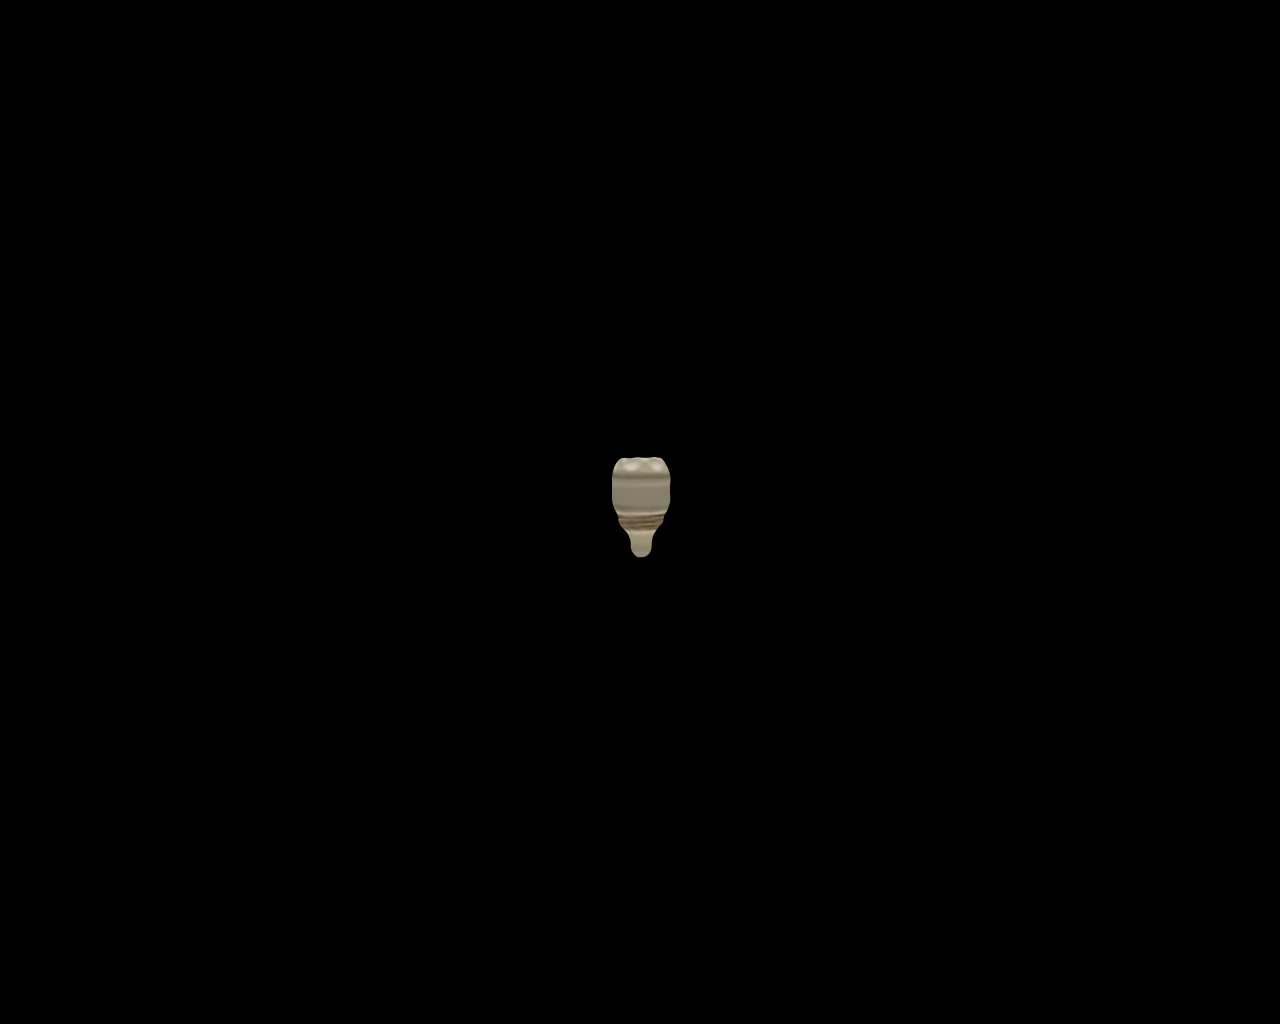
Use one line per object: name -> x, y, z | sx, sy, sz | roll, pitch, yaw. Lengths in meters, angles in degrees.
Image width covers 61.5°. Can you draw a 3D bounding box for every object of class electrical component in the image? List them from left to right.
electrical component -> 0.001, -0.003, 0.650 | 0.035, 0.061, 0.035 | 0, 4, 0
